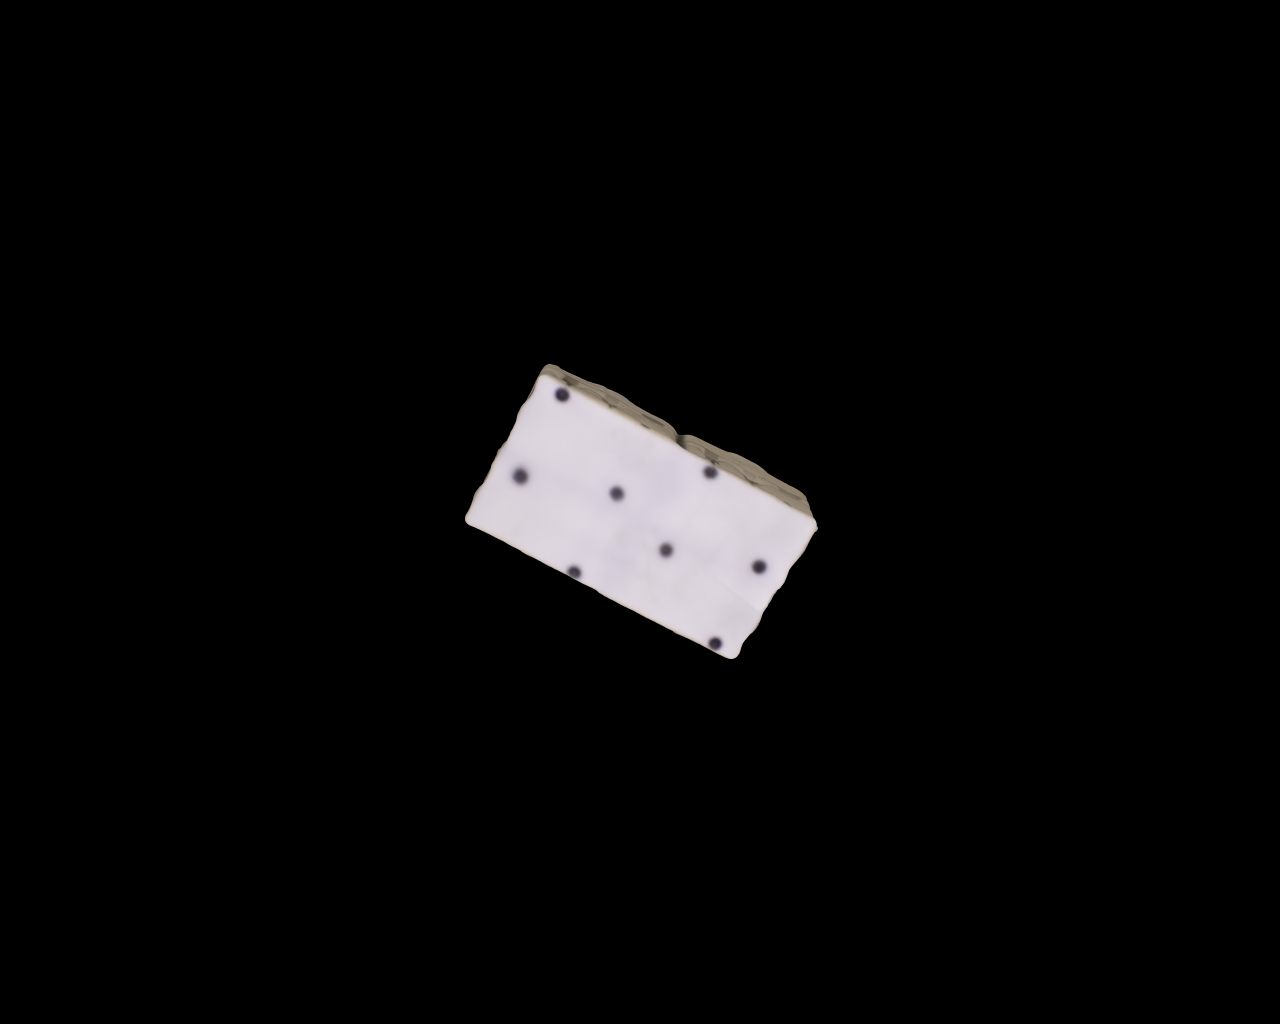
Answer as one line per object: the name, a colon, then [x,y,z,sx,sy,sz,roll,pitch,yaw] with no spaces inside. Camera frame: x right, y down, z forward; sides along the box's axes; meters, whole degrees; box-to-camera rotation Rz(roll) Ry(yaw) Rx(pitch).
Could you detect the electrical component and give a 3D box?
electrical component: [0.001,-0.003,0.650,0.186,0.105,0.060,27,14,-7]
